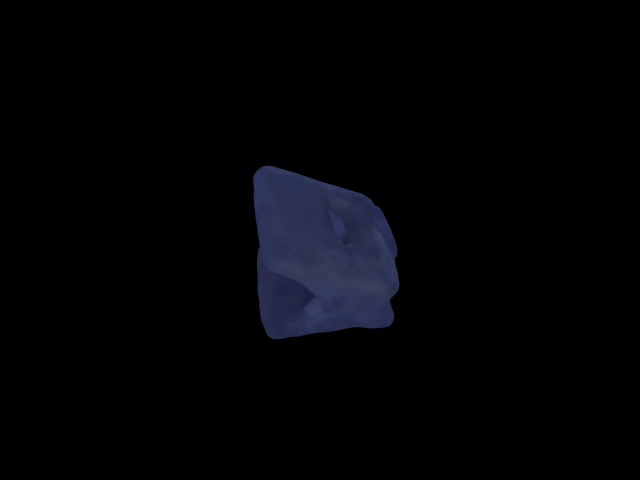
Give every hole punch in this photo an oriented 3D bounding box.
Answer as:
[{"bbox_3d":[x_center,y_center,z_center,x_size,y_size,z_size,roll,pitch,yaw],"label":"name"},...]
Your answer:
[{"bbox_3d":[0.004,0.001,0.400,0.101,0.091,0.108,-6,43,-6],"label":"hole punch"}]
